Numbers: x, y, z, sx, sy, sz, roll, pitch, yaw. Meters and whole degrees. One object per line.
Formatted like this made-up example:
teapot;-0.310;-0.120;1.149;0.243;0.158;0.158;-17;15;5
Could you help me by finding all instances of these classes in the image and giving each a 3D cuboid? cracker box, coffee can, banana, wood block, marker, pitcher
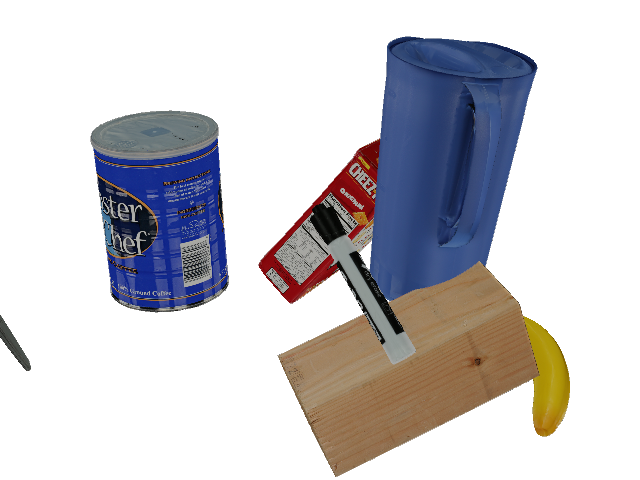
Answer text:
cracker box;0.040;-0.037;1.267;0.214;0.072;0.163;-48;-8;34
coffee can;-0.131;-0.026;0.887;0.103;0.140;0.103;-2;25;1
banana;0.226;0.132;1.136;0.069;0.037;0.198;-26;34;1
wood block;0.079;0.114;0.964;0.206;0.091;0.090;-25;31;-6
marker;0.027;0.028;0.726;0.020;0.121;0.020;-28;-12;-7
pitcher;0.114;-0.056;0.978;0.145;0.243;0.149;22;29;30

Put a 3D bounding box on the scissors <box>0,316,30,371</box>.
scissors;-0.345;0.033;1.076;0.016;0.201;0.096;-26;26;22
